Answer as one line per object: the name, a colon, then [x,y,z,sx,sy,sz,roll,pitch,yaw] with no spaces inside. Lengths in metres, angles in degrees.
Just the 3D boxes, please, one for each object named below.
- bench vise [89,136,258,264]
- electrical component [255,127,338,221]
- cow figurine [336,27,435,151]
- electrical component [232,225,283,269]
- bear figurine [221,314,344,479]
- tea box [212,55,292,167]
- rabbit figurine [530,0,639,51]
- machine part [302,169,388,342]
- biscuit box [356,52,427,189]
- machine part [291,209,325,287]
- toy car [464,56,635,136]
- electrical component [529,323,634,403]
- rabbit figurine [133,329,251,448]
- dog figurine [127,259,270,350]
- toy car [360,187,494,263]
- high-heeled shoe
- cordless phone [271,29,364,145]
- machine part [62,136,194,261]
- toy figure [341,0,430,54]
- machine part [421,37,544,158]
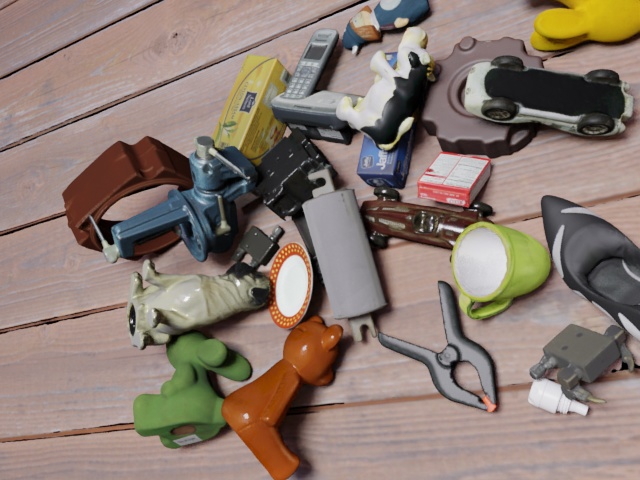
bench vise: [-0.206,-0.040,0.794,0.241,0.223,0.129,-27,66,-25]
electrical component: [-0.048,-0.109,0.843,0.115,0.058,0.134,-42,37,6]
cow figurine: [0.109,-0.209,0.740,0.098,0.068,0.167,41,98,25]
electrical component: [-0.101,0.007,0.875,0.063,0.021,0.094,41,96,31]
bear figurine: [-0.035,0.204,0.743,0.196,0.131,0.120,-39,19,-22]
tea box: [-0.106,-0.210,0.904,0.068,0.098,0.169,19,82,30]
rabbit figurine: [0.348,-0.324,0.703,0.162,0.122,0.173,-42,79,12]
machine part: [0.034,0.019,0.743,0.079,0.079,0.243,-17,85,22]
biscuit box: [0.110,-0.179,0.805,0.063,0.059,0.202,6,77,28]
machine part: [-0.002,-0.002,0.820,0.084,0.039,0.139,-37,63,17]
toy car: [0.282,-0.176,0.666,0.202,0.056,0.073,10,81,5]
electrical component: [0.299,0.136,0.604,0.102,0.045,0.078,-38,18,-19]
rabbit figurine: [-0.195,0.203,0.811,0.159,0.121,0.170,-23,51,15]
dog figurine: [-0.188,0.103,0.830,0.172,0.190,0.121,-28,65,51]
toy car: [0.141,-0.022,0.745,0.202,0.053,0.089,15,84,29]
high-heeled shoe: [0.319,0.028,0.583,0.086,0.145,0.249,-40,62,10]
cordless phone: [0.017,-0.256,0.866,0.147,0.088,0.184,15,77,30]
machine part: [-0.296,-0.060,0.892,0.201,0.200,0.087,-40,63,10]
toy figure: [0.100,-0.359,0.872,0.155,0.057,0.064,-19,28,23]
machine part: [0.228,-0.201,0.754,0.180,0.056,0.179,-7,72,24]
